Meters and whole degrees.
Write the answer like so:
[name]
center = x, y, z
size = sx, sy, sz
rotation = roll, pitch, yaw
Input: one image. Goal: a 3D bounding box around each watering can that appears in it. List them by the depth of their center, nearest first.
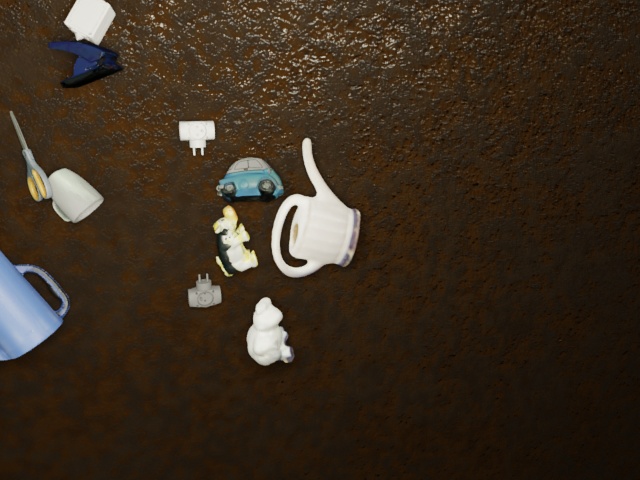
[watering can]
center = 0.004, -0.066, 1.302
size = 0.224, 0.346, 0.105
rotation = 13, 6, -21

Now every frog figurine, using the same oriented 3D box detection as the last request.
[frog figurine]
center = -0.141, 0.230, 1.292
size = 0.122, 0.156, 0.141
rotation = -15, 39, 14
